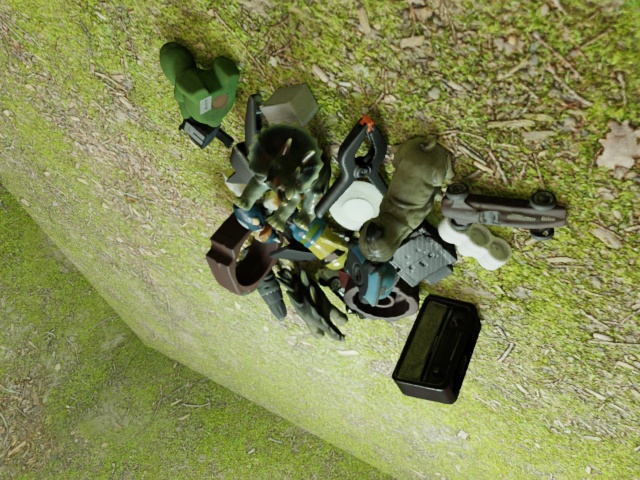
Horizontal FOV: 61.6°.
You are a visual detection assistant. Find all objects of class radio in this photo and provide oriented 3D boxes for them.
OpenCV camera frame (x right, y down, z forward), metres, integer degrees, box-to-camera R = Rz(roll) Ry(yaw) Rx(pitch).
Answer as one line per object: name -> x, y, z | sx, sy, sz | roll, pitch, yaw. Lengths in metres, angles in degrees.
radio -> 0.264, 0.240, 1.189 | 0.131, 0.229, 0.073 | 7, 144, 36

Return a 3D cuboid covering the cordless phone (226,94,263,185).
cordless phone -> -0.128, -0.204, 1.100 | 0.089, 0.146, 0.184 | 9, 107, 14

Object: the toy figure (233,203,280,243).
toy figure -> -0.147, -0.039, 1.257 | 0.058, 0.064, 0.154 | -18, 134, 18

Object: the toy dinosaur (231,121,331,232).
toy dinosaur -> -0.037, -0.123, 1.039 | 0.131, 0.192, 0.405 | 37, -163, 11

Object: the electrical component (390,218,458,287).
electrical component -> 0.199, 0.027, 1.051 | 0.134, 0.058, 0.115 | 39, 123, -22

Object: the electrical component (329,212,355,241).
electrical component -> 0.063, -0.040, 1.176 | 0.078, 0.045, 0.102 | 21, 147, 27

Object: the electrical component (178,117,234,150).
electrical component -> -0.257, -0.242, 1.216 | 0.119, 0.048, 0.075 | 42, 151, -9

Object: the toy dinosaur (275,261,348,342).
toy dinosaur -> -0.023, 0.167, 1.405 | 0.198, 0.105, 0.472 | 53, 170, -34

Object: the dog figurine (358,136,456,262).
dog figurine -> 0.138, -0.067, 0.909 | 0.121, 0.190, 0.172 | 21, 146, 25

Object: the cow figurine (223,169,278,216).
cow figurine -> -0.148, -0.111, 1.271 | 0.167, 0.068, 0.098 | 35, 156, 7

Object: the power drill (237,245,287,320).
power drill -> -0.186, 0.129, 1.589 | 0.207, 0.086, 0.232 | -7, 105, 67

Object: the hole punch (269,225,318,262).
hole punch -> -0.054, 0.003, 1.341 | 0.116, 0.092, 0.142 | 14, 159, -28

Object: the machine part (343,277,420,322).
machine part -> 0.146, 0.128, 1.271 | 0.179, 0.056, 0.179 | 8, 144, 6

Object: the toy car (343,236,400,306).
toy car -> 0.120, 0.060, 1.147 | 0.162, 0.103, 0.109 | -122, 32, -51

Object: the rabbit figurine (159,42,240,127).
rabbit figurine -> -0.245, -0.316, 1.062 | 0.170, 0.121, 0.159 | 47, 162, 17

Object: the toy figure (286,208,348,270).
toy figure -> -0.002, -0.005, 1.247 | 0.180, 0.082, 0.089 | 33, 124, -10

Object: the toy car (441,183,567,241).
toy car -> 0.301, -0.044, 0.898 | 0.202, 0.053, 0.089 | 11, 140, 27

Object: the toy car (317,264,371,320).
toy car -> 0.068, 0.141, 1.421 | 0.201, 0.056, 0.074 | 46, 166, -21

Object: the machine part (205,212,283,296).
machine part -> -0.191, 0.023, 1.375 | 0.087, 0.201, 0.201 | 25, 150, 24
